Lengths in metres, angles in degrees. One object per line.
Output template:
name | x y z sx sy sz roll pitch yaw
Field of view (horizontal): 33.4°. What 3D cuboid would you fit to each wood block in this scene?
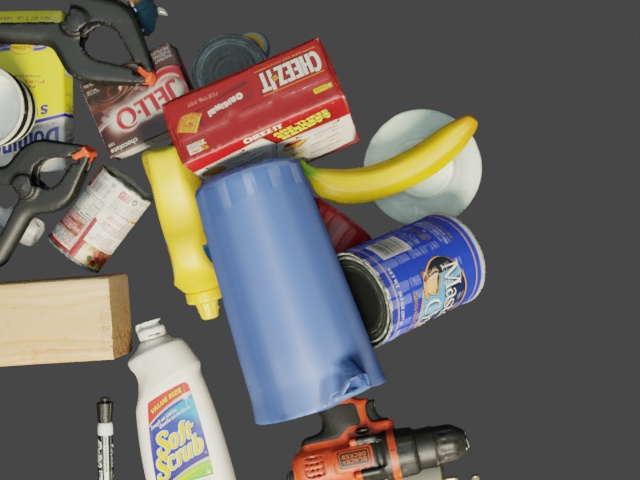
wood block | -0.317 0.088 1.162 0.206 0.091 0.090 -4 90 4

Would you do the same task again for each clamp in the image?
clamp | -0.268 -0.225 1.136 0.210 0.036 0.164 43 92 2
clamp | -0.323 -0.063 1.147 0.171 0.039 0.120 -37 97 7

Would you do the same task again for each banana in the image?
banana | 0.075 -0.078 1.130 0.197 0.069 0.037 -17 51 -3

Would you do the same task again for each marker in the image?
marker | -0.240 0.237 1.197 0.020 0.020 0.121 -1 91 3

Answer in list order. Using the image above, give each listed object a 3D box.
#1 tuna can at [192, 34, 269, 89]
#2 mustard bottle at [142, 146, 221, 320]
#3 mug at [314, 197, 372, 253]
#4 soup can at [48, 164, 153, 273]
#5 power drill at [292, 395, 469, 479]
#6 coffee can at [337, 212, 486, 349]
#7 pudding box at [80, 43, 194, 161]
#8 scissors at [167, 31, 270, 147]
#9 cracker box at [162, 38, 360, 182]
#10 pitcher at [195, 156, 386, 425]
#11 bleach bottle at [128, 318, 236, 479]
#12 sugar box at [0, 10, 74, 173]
tuna can | -0.095 -0.179 1.155 0.086 0.033 0.086 0 90 4
mustard bottle | -0.140 -0.008 1.145 0.058 0.096 0.191 -12 98 2
mug | -0.008 0.001 1.145 0.117 0.093 0.081 36 88 6
soup can | -0.239 -0.024 1.166 0.068 0.068 0.102 38 93 2
power drill | 0.050 0.163 1.127 0.184 0.057 0.187 -12 67 1
coffee can | 0.086 0.040 1.100 0.140 0.103 0.103 -22 90 -36
pudding box | -0.192 -0.150 1.168 0.113 0.039 0.090 -25 83 9
scissors | -0.119 -0.160 1.183 0.202 0.016 0.096 -24 88 4
cracker box | -0.052 -0.118 1.080 0.164 0.213 0.072 -23 82 4
pitcher | -0.041 0.050 1.043 0.149 0.145 0.243 -19 88 15
bleach bottle | -0.160 0.212 1.171 0.102 0.068 0.251 -17 88 3
sugar box | -0.322 -0.162 1.180 0.093 0.048 0.176 -1 90 3
